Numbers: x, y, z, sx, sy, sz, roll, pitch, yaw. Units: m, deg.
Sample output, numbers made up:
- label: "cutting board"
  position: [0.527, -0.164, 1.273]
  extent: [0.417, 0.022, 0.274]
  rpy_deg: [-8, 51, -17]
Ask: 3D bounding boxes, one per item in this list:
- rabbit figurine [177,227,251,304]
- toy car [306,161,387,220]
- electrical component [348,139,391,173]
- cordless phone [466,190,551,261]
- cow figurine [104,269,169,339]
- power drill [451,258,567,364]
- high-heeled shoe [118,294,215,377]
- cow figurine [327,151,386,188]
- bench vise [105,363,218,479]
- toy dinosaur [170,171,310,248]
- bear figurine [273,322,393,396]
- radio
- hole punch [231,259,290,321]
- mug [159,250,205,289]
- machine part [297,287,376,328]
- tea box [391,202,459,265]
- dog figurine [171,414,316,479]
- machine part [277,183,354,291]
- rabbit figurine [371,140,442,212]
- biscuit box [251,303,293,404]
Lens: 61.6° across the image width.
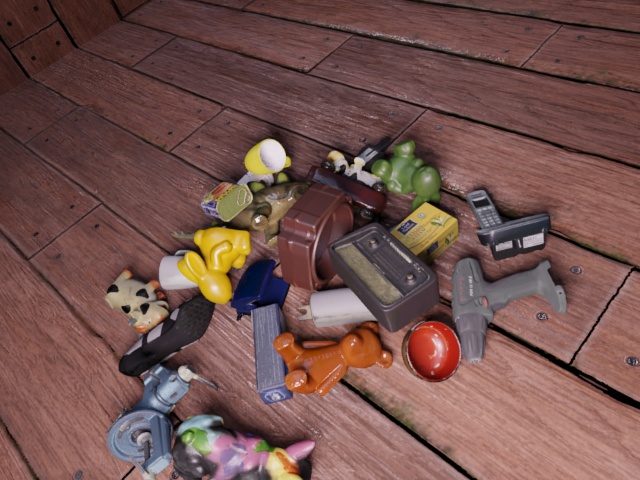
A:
- label: "rabbit figurine"
  position: [-0.241, 0.060, 1.243]
  extent: [0.122, 0.162, 0.173]
  rpy_deg: [-32, 51, 53]
- label: "toy car"
  position: [0.064, -0.119, 1.292]
  extent: [0.202, 0.053, 0.089]
  rpy_deg: [23, 73, 6]
- label: "electrical component"
  position: [0.141, -0.219, 1.442]
  extent: [0.119, 0.047, 0.075]
  rpy_deg: [-42, 49, -20]
- label: "cordless phone"
  position: [0.406, -0.054, 1.178]
  extent: [0.147, 0.088, 0.184]
  rpy_deg: [-15, 42, 6]
- label: "cow figurine"
  position: [-0.433, 0.154, 1.275]
  extent: [0.195, 0.085, 0.127]
  rpy_deg: [18, 51, 29]
- label: "power drill"
  position: [0.359, 0.124, 1.039]
  extent: [0.207, 0.085, 0.232]
  rpy_deg: [-17, 43, 14]
- label: "high-heeled shoe"
  position: [-0.344, 0.214, 1.221]
  extent: [0.145, 0.086, 0.249]
  rpy_deg: [-24, 14, 43]
- label: "cow figurine"
  position: [0.083, -0.155, 1.357]
  extent: [0.167, 0.068, 0.098]
  rpy_deg: [26, 66, 5]
- label: "bench vise"
  position: [-0.308, 0.351, 1.012]
  extent: [0.224, 0.128, 0.241]
  rpy_deg: [-35, 29, -3]
- label: "toy dinosaur"
  position: [-0.147, -0.072, 1.375]
  extent: [0.471, 0.104, 0.199]
  rpy_deg: [-21, 37, -12]
- label: "bear figurine"
  position: [0.029, 0.219, 1.027]
  extent: [0.196, 0.131, 0.120]
  rpy_deg: [-23, 54, 5]
- label: "radio"
  position: [0.125, 0.065, 1.063]
  extent: [0.131, 0.073, 0.230]
  rpy_deg: [-28, 43, -13]
- label: "hole punch"
  position: [-0.143, 0.108, 1.216]
  extent: [0.116, 0.092, 0.142]
  rpy_deg: [0, 53, 24]
- label: "mug"
  position: [-0.327, 0.073, 1.323]
  extent: [0.107, 0.080, 0.110]
  rpy_deg: [2, 43, 5]
- label: "machine part"
  position: [0.069, 0.135, 1.122]
  extent: [0.243, 0.079, 0.079]
  rpy_deg: [-10, 47, 12]
- label: "tea box"
  position: [0.217, 0.004, 1.197]
  extent: [0.169, 0.068, 0.098]
  rpy_deg: [-41, 49, -17]
- label: "dog figurine"
  position: [-0.118, 0.369, 0.911]
  extent: [0.219, 0.191, 0.108]
  rpy_deg: [-13, 38, 29]
- label: "machine part"
  position: [-0.002, -0.004, 1.176]
  extent: [0.087, 0.201, 0.201]
  rpy_deg: [17, 45, 25]
- label: "rabbit figurine"
  position: [0.221, -0.135, 1.264]
  extent: [0.121, 0.158, 0.170]
  rpy_deg: [-34, 28, -10]
- label: "biscuit box"
  position: [-0.100, 0.231, 1.105]
  extent: [0.063, 0.059, 0.203]
  rpy_deg: [-15, 45, 5]
